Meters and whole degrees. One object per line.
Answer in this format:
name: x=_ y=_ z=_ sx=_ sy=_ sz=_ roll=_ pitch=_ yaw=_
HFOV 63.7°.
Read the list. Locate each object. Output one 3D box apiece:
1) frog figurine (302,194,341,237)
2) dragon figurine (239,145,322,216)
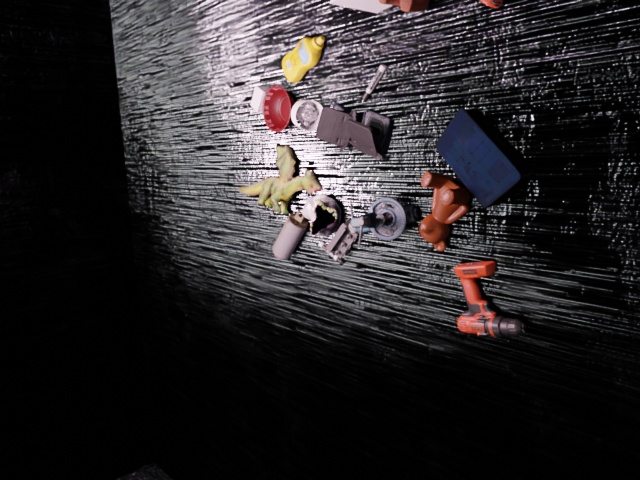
frog figurine: x=0.005 y=-0.086 z=1.712 sx=0.161 sy=0.123 sz=0.136 roll=-120 pitch=19 yaw=-77
dragon figurine: x=-0.153 y=-0.225 z=1.868 sx=0.414 sy=0.122 sz=0.241 roll=27 pitch=100 yaw=40
